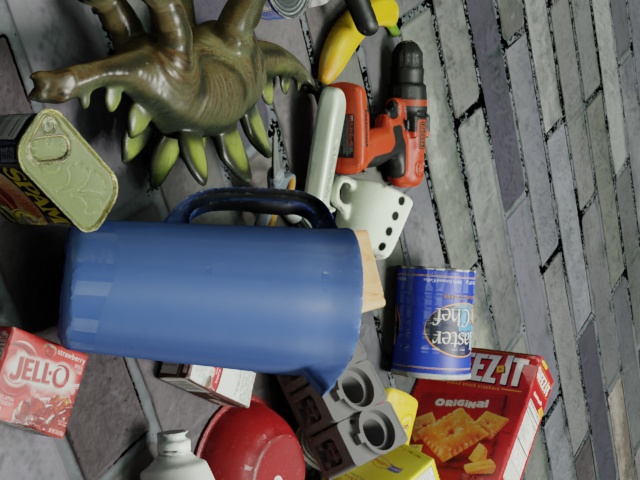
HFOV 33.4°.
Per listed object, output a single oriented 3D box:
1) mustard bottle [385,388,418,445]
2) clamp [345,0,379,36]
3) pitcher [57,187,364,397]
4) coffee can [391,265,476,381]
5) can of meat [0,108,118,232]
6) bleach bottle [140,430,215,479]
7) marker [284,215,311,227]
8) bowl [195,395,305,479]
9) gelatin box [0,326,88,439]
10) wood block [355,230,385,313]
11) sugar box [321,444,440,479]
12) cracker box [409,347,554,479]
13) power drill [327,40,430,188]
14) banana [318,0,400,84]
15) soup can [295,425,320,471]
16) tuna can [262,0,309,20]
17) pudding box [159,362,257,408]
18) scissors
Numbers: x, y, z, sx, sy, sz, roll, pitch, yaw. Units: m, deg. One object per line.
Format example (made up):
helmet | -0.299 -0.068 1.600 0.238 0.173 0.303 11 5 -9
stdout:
mustard bottle | 0.071 0.281 1.310 0.096 0.058 0.191 41 59 -59
clamp | 0.014 -0.335 1.180 0.209 0.036 0.164 40 41 -48
pitcher | -0.092 0.036 0.897 0.149 0.242 0.145 -119 -144 -69
coffee can | 0.146 0.105 1.372 0.102 0.103 0.140 6 87 -56
can of meat | -0.221 -0.053 0.826 0.102 0.084 0.057 54 50 -43
bleach bottle | -0.135 0.303 0.986 0.068 0.103 0.251 -2 88 -64
marker | -0.008 0.002 1.209 0.121 0.020 0.020 54 50 -43
bowl | -0.063 0.245 1.111 0.161 0.055 0.162 -5 97 -56
gelatin box | -0.236 0.116 0.865 0.089 0.030 0.073 36 63 -52
wood block | -0.020 0.046 1.087 0.205 0.091 0.090 -6 82 -65
sugar box | 0.040 0.293 1.190 0.176 0.093 0.048 -33 123 -30
cracker box | 0.193 0.243 1.397 0.213 0.164 0.072 -63 141 -32
power drill | 0.074 -0.151 1.285 0.187 0.057 0.184 -10 101 -56
banana | 0.050 -0.247 1.263 0.197 0.037 0.069 -40 122 -48
soup can | 0.024 0.212 1.229 0.102 0.069 0.068 -37 122 -48
tuna can | -0.046 -0.274 1.120 0.085 0.034 0.086 -6 97 -56
pudding box | -0.103 0.110 1.057 0.113 0.039 0.090 38 58 -53
scissors | -0.051 -0.044 1.066 0.201 0.016 0.096 60 53 -80
